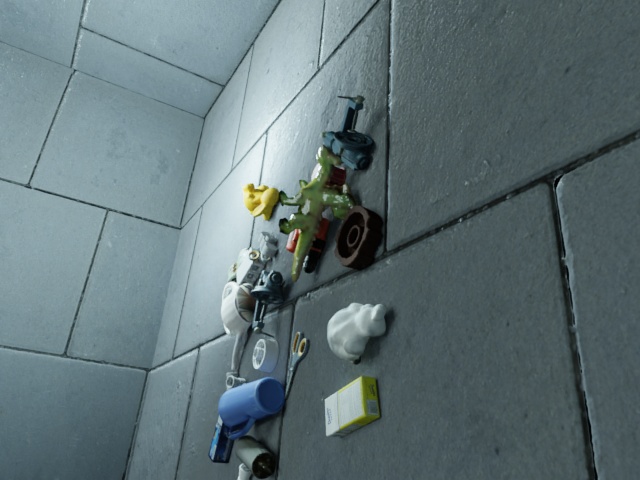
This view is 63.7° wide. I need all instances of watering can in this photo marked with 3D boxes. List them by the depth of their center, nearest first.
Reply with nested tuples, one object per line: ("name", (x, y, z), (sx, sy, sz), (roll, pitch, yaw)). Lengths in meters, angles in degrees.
("watering can", (-0.309, 0.314, 1.985), (0.220, 0.104, 0.354), (-41, 54, 44))

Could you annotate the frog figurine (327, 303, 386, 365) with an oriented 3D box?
("frog figurine", (0.088, 0.212, 1.233), (0.156, 0.122, 0.140), (-58, 7, 51))

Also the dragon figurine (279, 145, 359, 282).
("dragon figurine", (0.005, -0.078, 1.548), (0.242, 0.122, 0.411), (-3, 89, 37))
